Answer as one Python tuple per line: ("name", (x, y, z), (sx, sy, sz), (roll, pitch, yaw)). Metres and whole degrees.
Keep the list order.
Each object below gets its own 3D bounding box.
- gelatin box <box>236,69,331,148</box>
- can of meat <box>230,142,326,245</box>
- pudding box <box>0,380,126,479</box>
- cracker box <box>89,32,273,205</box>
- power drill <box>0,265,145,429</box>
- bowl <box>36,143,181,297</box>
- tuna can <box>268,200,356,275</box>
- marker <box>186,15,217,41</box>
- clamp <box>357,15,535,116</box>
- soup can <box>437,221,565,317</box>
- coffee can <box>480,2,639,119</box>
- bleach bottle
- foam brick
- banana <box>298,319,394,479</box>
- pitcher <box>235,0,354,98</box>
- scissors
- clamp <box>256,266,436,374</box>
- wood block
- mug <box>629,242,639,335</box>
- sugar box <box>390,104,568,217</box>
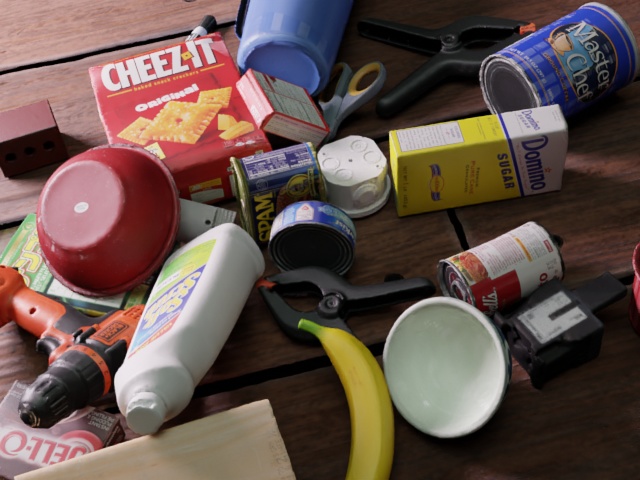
("gelatin box", (-0.040, -0.142, 1.154), (0.089, 0.030, 0.073), (13, 38, -43))
("can of meat", (-0.040, -0.046, 1.084), (0.084, 0.102, 0.057), (-15, 49, -9))
("pudding box", (-0.244, 0.185, 0.950), (0.114, 0.039, 0.090), (15, 53, 18))
("cracker box", (-0.156, -0.129, 1.186), (0.164, 0.072, 0.214), (-17, 49, -8))
("power drill", (-0.263, 0.095, 0.986), (0.188, 0.057, 0.184), (19, 29, 20))
("bowl", (-0.222, -0.027, 1.054), (0.162, 0.055, 0.162), (-5, 75, 17))
("tuna can", (-0.007, 0.001, 1.050), (0.086, 0.086, 0.033), (1, 48, 7))
("marker", (-0.161, -0.237, 1.314), (0.020, 0.020, 0.121), (16, 54, 19))
("clamp", (0.147, -0.228, 1.260), (0.210, 0.036, 0.164), (-16, 50, -2))
("soup can", (0.172, 0.031, 1.016), (0.102, 0.068, 0.068), (-23, 51, -14))
("coffee can", (0.261, -0.184, 1.166), (0.140, 0.103, 0.103), (-29, 53, -18))
("bleach bottle", (-0.117, 0.080, 0.937), (0.103, 0.068, 0.250), (-29, 20, 19))
("foam brick", (-0.332, -0.115, 1.207), (0.078, 0.053, 0.051), (-19, 51, -10))
("banana", (0.031, 0.158, 0.930), (0.069, 0.037, 0.198), (-10, 63, -4))
("pitcher", (-0.030, -0.279, 1.275), (0.145, 0.149, 0.242), (14, 54, -1))
("scissors", (0.026, -0.132, 1.188), (0.096, 0.016, 0.201), (-17, 45, 25))
("clamp", (0.024, 0.062, 1.023), (0.172, 0.039, 0.120), (26, 61, 23))
("wood block", (-0.128, 0.211, 0.860), (0.206, 0.091, 0.090), (-15, 64, -13))
("mug", (0.340, 0.049, 0.972), (0.117, 0.081, 0.093), (8, 51, 13))
("sugar box", (0.162, -0.080, 1.095), (0.176, 0.093, 0.048), (-8, 50, 0))
